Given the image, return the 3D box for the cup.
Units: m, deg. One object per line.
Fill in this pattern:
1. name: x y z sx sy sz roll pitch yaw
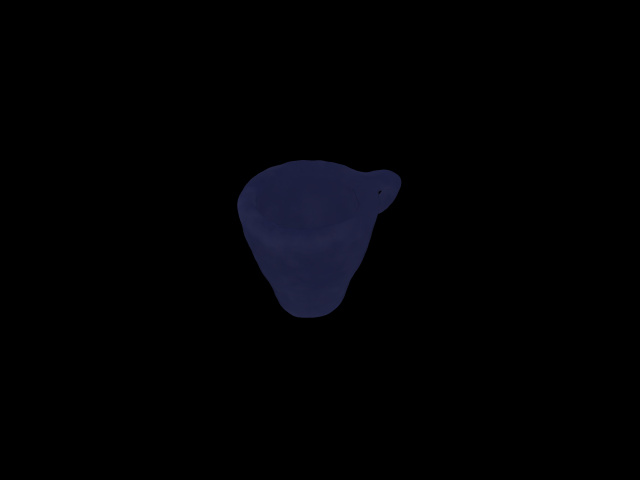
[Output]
1. cup: 0.004 0.001 0.400 0.118 0.095 0.091 -21 45 -23
